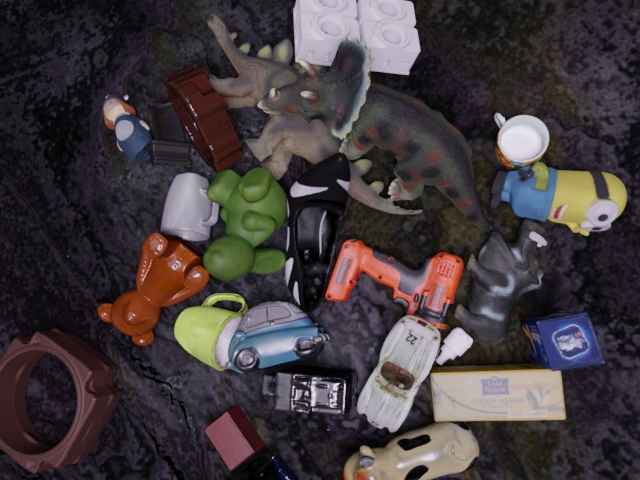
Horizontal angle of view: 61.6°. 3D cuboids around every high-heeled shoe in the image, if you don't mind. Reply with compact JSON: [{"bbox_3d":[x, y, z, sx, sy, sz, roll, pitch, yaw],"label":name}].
[{"bbox_3d":[-0.002,-0.002,0.793,0.086,0.248,0.145,0,57,-18],"label":"high-heeled shoe"}]

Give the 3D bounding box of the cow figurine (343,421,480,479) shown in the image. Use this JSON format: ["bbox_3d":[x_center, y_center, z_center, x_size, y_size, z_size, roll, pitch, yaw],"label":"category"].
[{"bbox_3d":[0.127,0.309,0.754,0.195,0.127,0.085,-20,75,7],"label":"cow figurine"}]

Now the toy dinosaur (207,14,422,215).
[{"bbox_3d":[-0.029,-0.194,0.876,0.198,0.105,0.471,-36,84,2],"label":"toy dinosaur"}]

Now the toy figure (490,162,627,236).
[{"bbox_3d":[0.345,-0.068,0.780,0.180,0.082,0.089,14,83,18],"label":"toy figure"}]

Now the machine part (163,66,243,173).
[{"bbox_3d":[-0.188,-0.196,0.875,0.056,0.179,0.179,-30,76,-15],"label":"machine part"}]

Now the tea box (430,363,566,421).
[{"bbox_3d":[0.244,0.211,0.755,0.170,0.098,0.068,-6,82,11],"label":"tea box"}]

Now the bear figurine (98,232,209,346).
[{"bbox_3d":[-0.278,0.086,0.880,0.120,0.132,0.196,43,88,-8],"label":"bear figurine"}]

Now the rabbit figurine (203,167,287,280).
[{"bbox_3d":[-0.125,-0.007,0.844,0.121,0.158,0.170,6,58,30],"label":"rabbit figurine"}]

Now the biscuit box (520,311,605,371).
[{"bbox_3d":[0.307,0.127,0.697,0.059,0.202,0.063,-15,78,12],"label":"biscuit box"}]

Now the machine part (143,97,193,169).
[{"bbox_3d":[-0.273,-0.191,0.952,0.084,0.039,0.139,-2,68,-28],"label":"machine part"}]

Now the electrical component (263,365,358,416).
[{"bbox_3d":[-0.015,0.223,0.806,0.134,0.115,0.058,2,81,12],"label":"electrical component"}]

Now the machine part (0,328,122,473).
[{"bbox_3d":[-0.464,0.271,0.920,0.202,0.087,0.201,30,90,17],"label":"machine part"}]

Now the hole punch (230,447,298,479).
[{"bbox_3d":[-0.083,0.402,0.821,0.142,0.092,0.116,-44,45,7],"label":"hole punch"}]

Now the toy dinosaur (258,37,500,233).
[{"bbox_3d":[0.122,-0.136,0.740,0.405,0.192,0.131,30,86,-1],"label":"toy dinosaur"}]

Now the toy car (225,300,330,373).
[{"bbox_3d":[-0.072,0.145,0.833,0.162,0.109,0.103,-17,77,9],"label":"toy car"}]

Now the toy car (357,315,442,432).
[{"bbox_3d":[0.112,0.198,0.778,0.074,0.056,0.201,27,117,16],"label":"toy car"}]

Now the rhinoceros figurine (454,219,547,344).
[{"bbox_3d":[0.266,0.056,0.784,0.112,0.073,0.190,22,88,16],"label":"rhinoceros figurine"}]

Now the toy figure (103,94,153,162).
[{"bbox_3d":[-0.354,-0.212,0.978,0.064,0.057,0.154,-29,73,-21],"label":"toy figure"}]

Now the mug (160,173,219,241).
[{"bbox_3d":[-0.215,-0.059,0.905,0.110,0.080,0.107,-10,73,39],"label":"mug"}]
